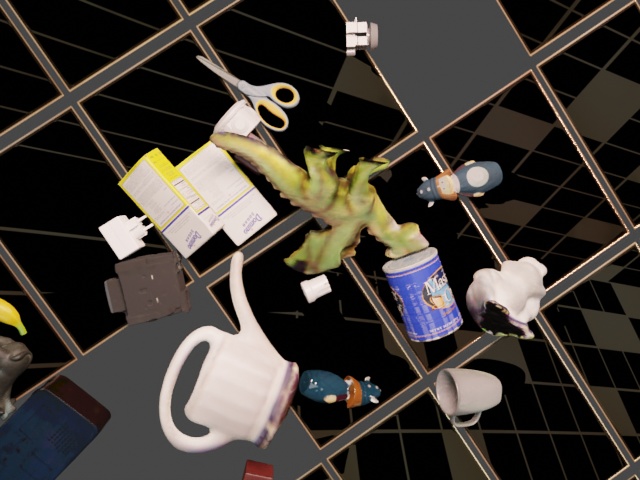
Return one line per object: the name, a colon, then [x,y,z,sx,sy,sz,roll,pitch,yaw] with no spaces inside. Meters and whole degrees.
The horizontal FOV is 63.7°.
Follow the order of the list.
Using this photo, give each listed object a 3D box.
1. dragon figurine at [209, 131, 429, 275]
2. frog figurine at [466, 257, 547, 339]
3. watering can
dragon figurine: [0.003,-0.045,0.893,0.410,0.124,0.239,7,108,-14]
frog figurine: [0.349,0.095,0.962,0.137,0.120,0.163,30,55,1]
watering can: [-0.138,0.214,0.910,0.224,0.103,0.350,25,81,-7]
